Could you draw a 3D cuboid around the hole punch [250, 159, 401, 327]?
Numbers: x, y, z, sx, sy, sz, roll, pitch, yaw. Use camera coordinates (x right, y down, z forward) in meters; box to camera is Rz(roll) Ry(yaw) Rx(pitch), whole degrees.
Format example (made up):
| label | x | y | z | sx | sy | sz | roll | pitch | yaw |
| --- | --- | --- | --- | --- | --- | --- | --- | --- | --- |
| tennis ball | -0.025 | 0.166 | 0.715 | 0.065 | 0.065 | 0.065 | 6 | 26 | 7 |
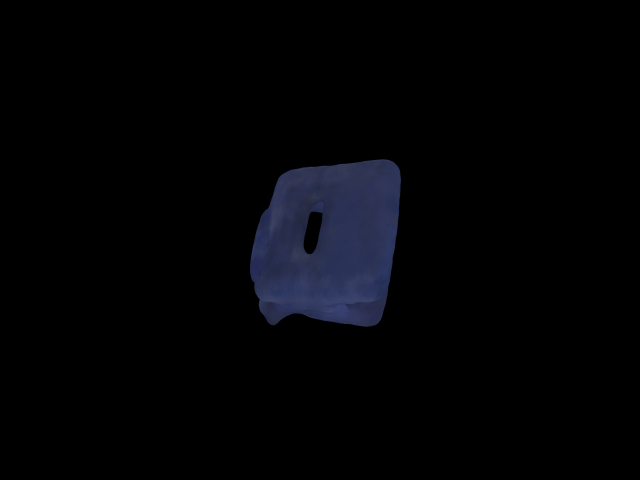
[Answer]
| label | x | y | z | sx | sy | sz | roll | pitch | yaw |
| --- | --- | --- | --- | --- | --- | --- | --- | --- | --- |
| hole punch | 0.004 | 0.001 | 0.400 | 0.101 | 0.091 | 0.109 | 8 | 66 | 4 |
